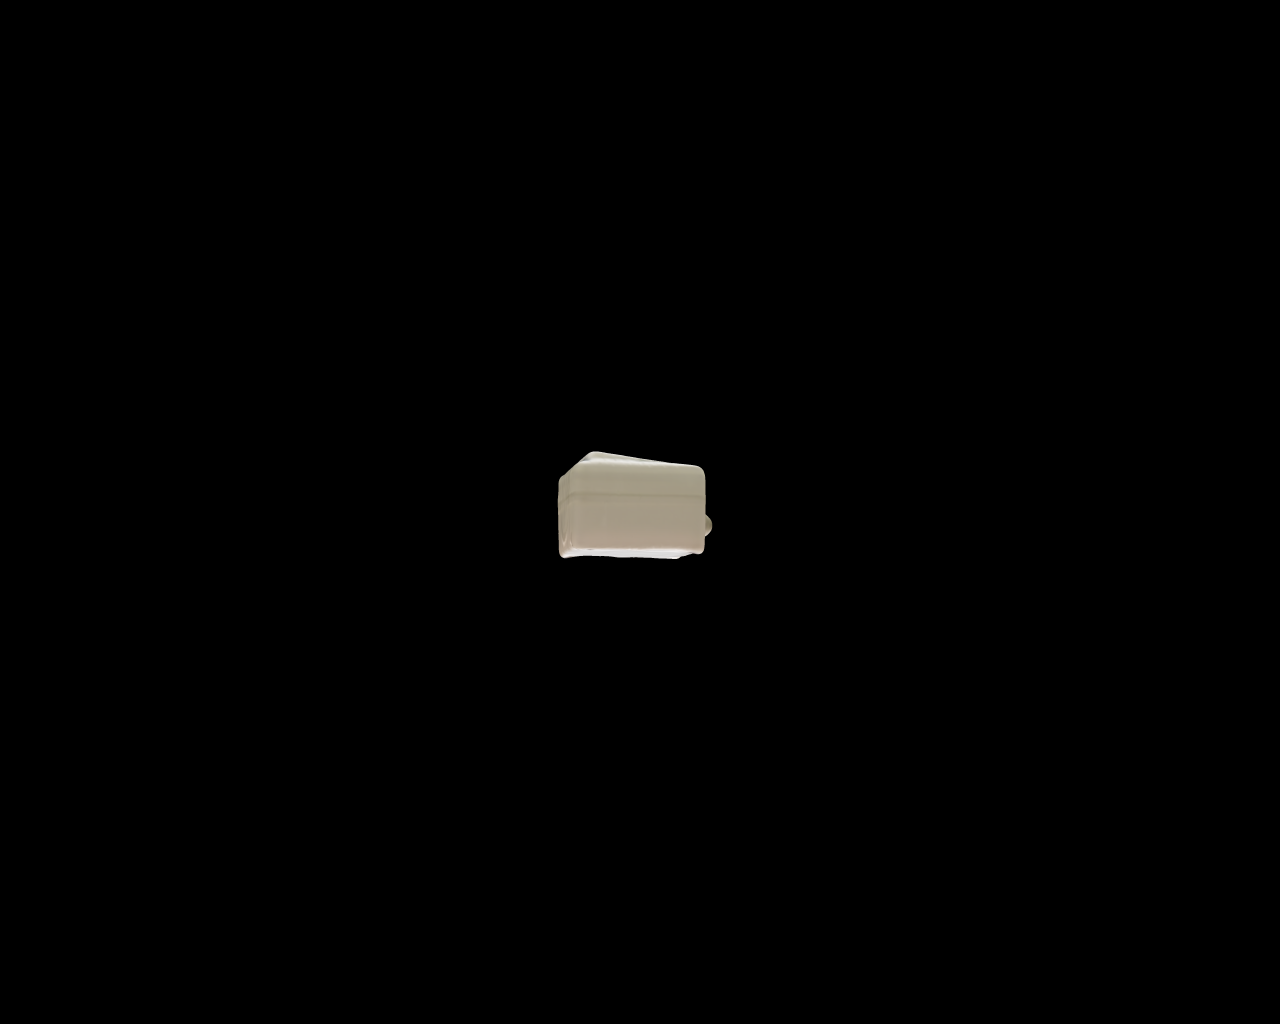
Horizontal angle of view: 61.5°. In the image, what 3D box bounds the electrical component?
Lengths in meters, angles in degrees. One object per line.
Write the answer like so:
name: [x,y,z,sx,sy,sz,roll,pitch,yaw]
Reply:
electrical component: [0.001,-0.003,0.650,0.096,0.061,0.061,2,-7,-14]
